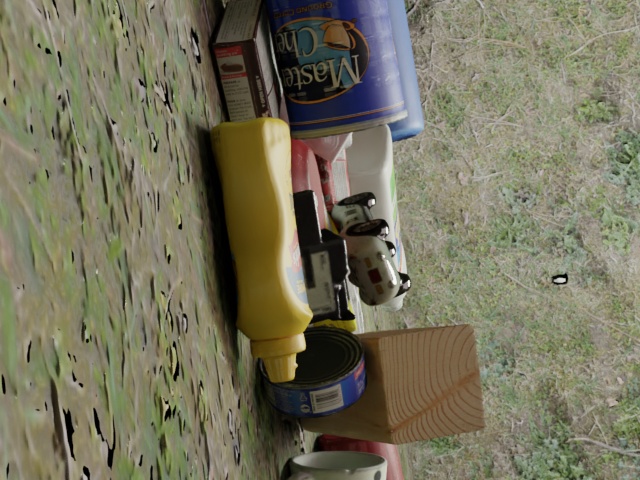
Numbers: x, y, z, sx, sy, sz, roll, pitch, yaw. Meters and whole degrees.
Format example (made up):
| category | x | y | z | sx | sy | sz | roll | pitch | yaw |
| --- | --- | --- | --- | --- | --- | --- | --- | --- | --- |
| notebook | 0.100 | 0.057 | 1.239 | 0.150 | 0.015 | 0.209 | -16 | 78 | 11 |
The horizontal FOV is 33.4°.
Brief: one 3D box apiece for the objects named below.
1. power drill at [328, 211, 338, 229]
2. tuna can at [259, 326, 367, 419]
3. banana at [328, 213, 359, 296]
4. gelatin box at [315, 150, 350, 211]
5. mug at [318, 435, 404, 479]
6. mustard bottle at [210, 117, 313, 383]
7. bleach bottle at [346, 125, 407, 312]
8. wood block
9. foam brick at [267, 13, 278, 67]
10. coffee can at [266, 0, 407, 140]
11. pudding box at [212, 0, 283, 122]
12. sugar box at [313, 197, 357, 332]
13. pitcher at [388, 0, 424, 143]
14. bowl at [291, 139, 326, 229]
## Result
| category | x | y | z | sx | sy | sz | roll | pitch | yaw |
| --- | --- | --- | --- | --- | --- | --- | --- | --- | --- |
| power drill | 0.017 | -0.054 | 1.393 | 0.184 | 0.057 | 0.187 | 69 | 12 | -50 |
| tuna can | -0.005 | 0.107 | 0.866 | 0.086 | 0.086 | 0.034 | -85 | 167 | -62 |
| banana | 0.014 | 0.017 | 1.272 | 0.070 | 0.037 | 0.197 | 59 | -3 | 43 |
| gelatin box | -0.003 | -0.075 | 1.175 | 0.073 | 0.030 | 0.089 | -14 | -100 | 52 |
| mug | 0.040 | 0.243 | 1.153 | 0.117 | 0.093 | 0.081 | -11 | -88 | 66 |
| mustard bottle | -0.040 | 0.009 | 0.787 | 0.096 | 0.058 | 0.191 | -7 | 90 | -89 |
| bleach bottle | 0.069 | -0.014 | 1.280 | 0.102 | 0.068 | 0.251 | -85 | 166 | -46 |
| wood block | 0.055 | 0.129 | 0.964 | 0.206 | 0.090 | 0.090 | 164 | -80 | -67 |
| foam brick | -0.031 | -0.198 | 1.133 | 0.051 | 0.053 | 0.078 | -88 | 168 | -53 |
| coffee can | 0.012 | -0.164 | 0.904 | 0.102 | 0.103 | 0.140 | -67 | 147 | -77 |
| pudding box | -0.059 | -0.143 | 0.892 | 0.113 | 0.039 | 0.090 | -91 | 170 | -61 |
| sugar box | -0.007 | 0.001 | 1.068 | 0.093 | 0.048 | 0.176 | 70 | 4 | -63 |
| pitcher | 0.051 | -0.238 | 1.302 | 0.148 | 0.145 | 0.243 | -13 | 91 | -46 |
| bowl | -0.029 | -0.034 | 0.954 | 0.162 | 0.055 | 0.162 | -7 | 90 | -83 |
